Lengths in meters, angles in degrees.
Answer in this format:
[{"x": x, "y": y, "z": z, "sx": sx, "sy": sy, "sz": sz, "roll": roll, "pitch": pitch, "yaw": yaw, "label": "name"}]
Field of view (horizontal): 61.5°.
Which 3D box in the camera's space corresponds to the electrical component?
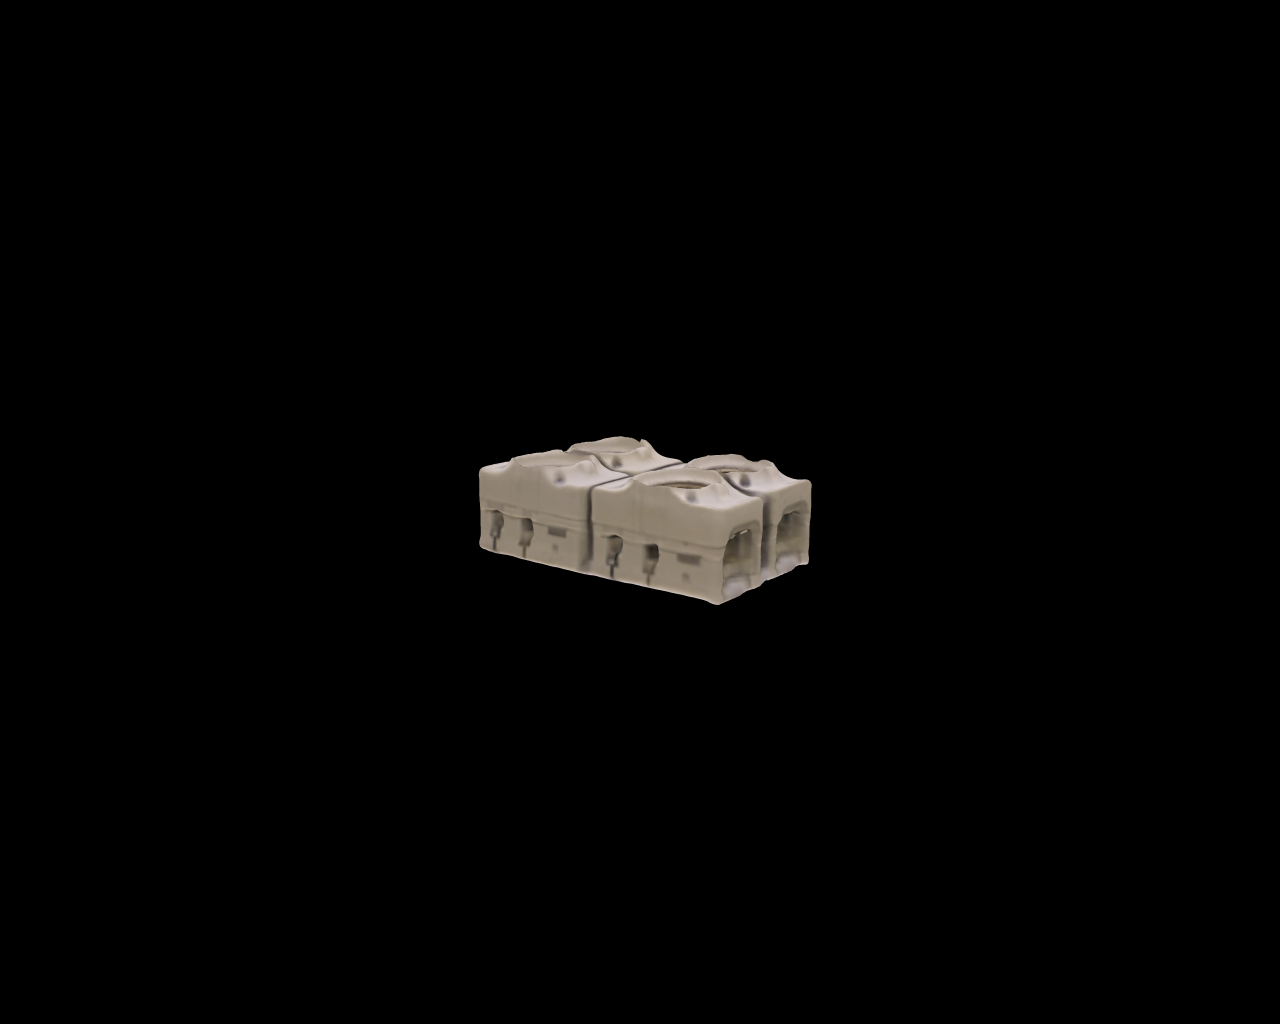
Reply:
[{"x": 0.001, "y": -0.003, "z": 0.650, "sx": 0.186, "sy": 0.060, "sz": 0.105, "roll": 11, "pitch": 18, "yaw": 37, "label": "electrical component"}]
